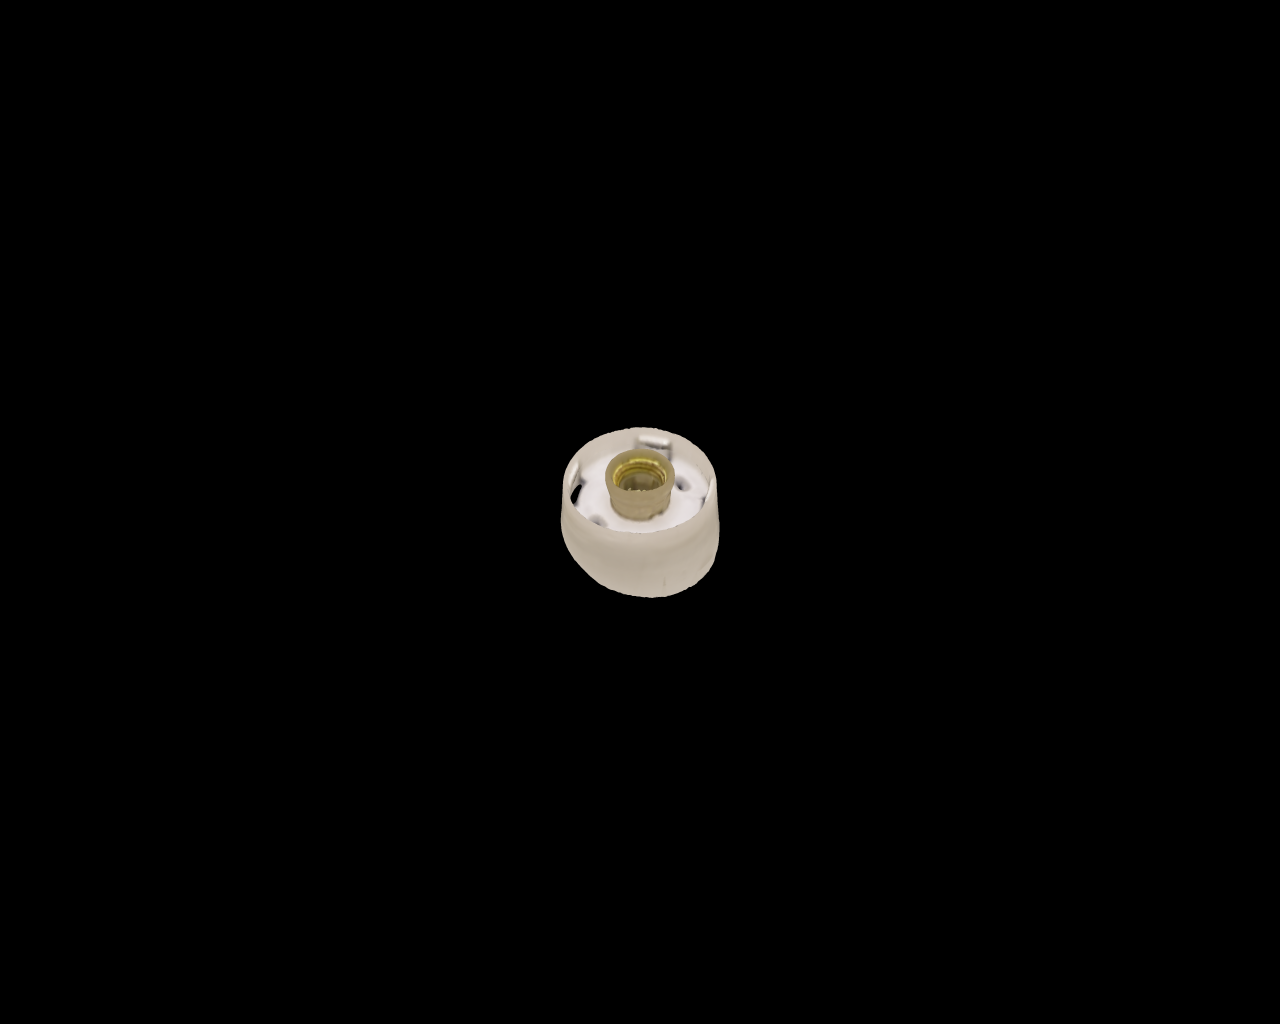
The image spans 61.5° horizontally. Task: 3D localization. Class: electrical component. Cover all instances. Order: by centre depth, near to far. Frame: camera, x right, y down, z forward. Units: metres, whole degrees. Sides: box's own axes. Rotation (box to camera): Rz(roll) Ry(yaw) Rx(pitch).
[{"bbox_3d":[0.001,-0.003,0.650,0.099,0.099,0.064,0,-43,0],"label":"electrical component"}]
